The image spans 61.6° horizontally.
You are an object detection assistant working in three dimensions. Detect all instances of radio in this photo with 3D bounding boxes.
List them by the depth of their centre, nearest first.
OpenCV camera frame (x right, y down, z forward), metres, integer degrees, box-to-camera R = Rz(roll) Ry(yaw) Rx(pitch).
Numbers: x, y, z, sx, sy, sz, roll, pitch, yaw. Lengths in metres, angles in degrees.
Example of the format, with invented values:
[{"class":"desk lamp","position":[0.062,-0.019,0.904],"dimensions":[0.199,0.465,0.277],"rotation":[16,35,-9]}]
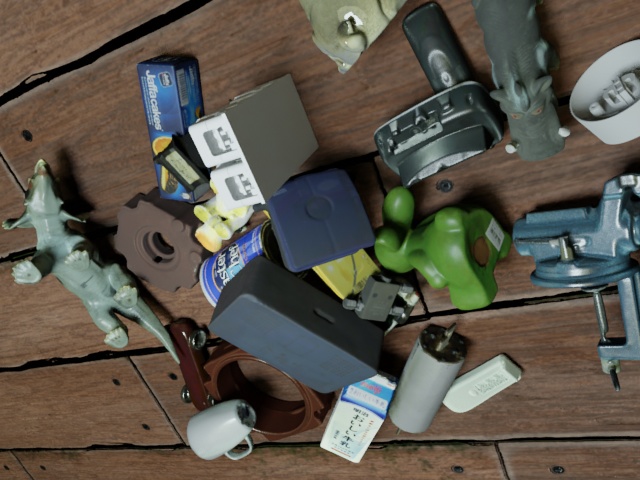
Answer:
[{"class":"radio","position":[-0.034,0.128,0.763],"dimensions":[0.229,0.073,0.131],"rotation":[34,136,-19]}]

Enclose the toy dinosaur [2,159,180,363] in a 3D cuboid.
[{"class":"toy dinosaur","position":[-0.395,0.057,0.933],"dimensions":[0.131,0.192,0.404],"rotation":[-33,122,-2]}]

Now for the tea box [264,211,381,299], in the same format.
[{"class":"tea box","position":[-0.002,-0.002,0.751],"dimensions":[0.068,0.098,0.169],"rotation":[-42,99,-7]}]

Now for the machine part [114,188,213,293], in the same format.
[{"class":"machine part","position":[-0.258,0.004,0.891],"dimensions":[0.180,0.056,0.179],"rotation":[11,122,17]}]

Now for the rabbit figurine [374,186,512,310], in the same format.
[{"class":"rabbit figurine","position":[0.131,0.012,0.696],"dimensions":[0.159,0.121,0.170],"rotation":[35,154,-35]}]

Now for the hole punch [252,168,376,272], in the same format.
[{"class":"hole punch","position":[-0.002,-0.025,0.657],"dimensions":[0.142,0.092,0.115],"rotation":[-19,94,-7]}]

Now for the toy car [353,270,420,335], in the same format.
[{"class":"toy car","position":[0.078,0.117,0.817],"dimensions":[0.073,0.056,0.201],"rotation":[34,132,1]}]

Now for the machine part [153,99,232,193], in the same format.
[{"class":"machine part","position":[-0.154,-0.128,0.735],"dimensions":[0.139,0.039,0.084],"rotation":[-38,114,13]}]

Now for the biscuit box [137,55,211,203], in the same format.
[{"class":"biscuit box","position":[-0.205,-0.157,0.773],"dimensions":[0.063,0.059,0.202],"rotation":[9,121,17]}]

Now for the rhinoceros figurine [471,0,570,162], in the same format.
[{"class":"rhinoceros figurine","position":[0.216,-0.178,0.565],"dimensions":[0.073,0.112,0.190],"rotation":[-13,105,25]}]

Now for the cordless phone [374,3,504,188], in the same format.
[{"class":"cordless phone","position":[0.120,-0.168,0.640],"dimensions":[0.147,0.089,0.184],"rotation":[-24,97,31]}]

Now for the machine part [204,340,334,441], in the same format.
[{"class":"machine part","position":[-0.090,0.251,0.951],"dimensions":[0.201,0.087,0.201],"rotation":[-30,106,32]}]

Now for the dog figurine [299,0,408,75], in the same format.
[{"class":"dog figurine","position":[-0.006,-0.282,0.561],"dimensions":[0.190,0.172,0.121],"rotation":[39,114,-12]}]

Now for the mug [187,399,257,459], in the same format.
[{"class":"mug","position":[-0.156,0.327,0.922],"dimensions":[0.107,0.081,0.109],"rotation":[-36,96,25]}]

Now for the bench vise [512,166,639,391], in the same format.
[{"class":"bench vise","position":[0.346,0.041,0.623],"dimensions":[0.224,0.129,0.240],"rotation":[-8,98,34]}]

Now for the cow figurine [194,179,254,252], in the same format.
[{"class":"cow figurine","position":[-0.129,-0.051,0.794],"dimensions":[0.068,0.098,0.167],"rotation":[45,140,0]}]

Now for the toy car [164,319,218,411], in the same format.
[{"class":"toy car","position":[-0.238,0.240,1.022],"dimensions":[0.089,0.053,0.201],"rotation":[-2,114,27]}]

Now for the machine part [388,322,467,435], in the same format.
[{"class":"machine part","position":[0.164,0.220,0.838],"dimensions":[0.079,0.079,0.243],"rotation":[20,123,9]}]

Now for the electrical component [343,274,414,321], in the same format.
[{"class":"electrical component","position":[0.078,0.076,0.719],"dimensions":[0.094,0.021,0.063],"rotation":[10,111,-25]}]
